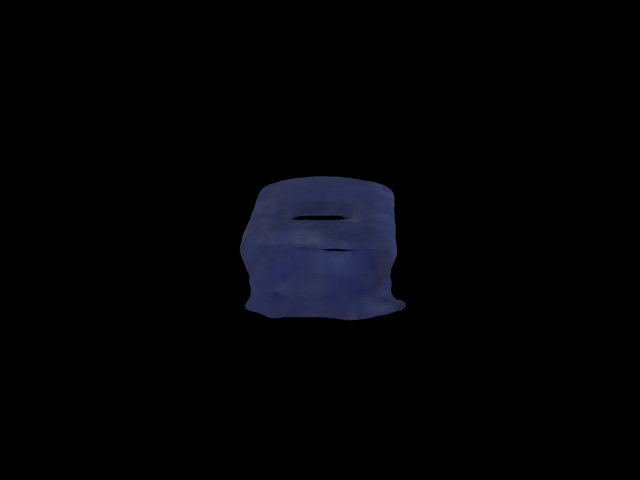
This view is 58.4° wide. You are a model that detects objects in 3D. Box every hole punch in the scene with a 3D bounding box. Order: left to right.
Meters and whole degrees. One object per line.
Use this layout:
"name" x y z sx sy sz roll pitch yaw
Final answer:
"hole punch" 0.004 0.001 0.400 0.108 0.091 0.101 0 7 4
